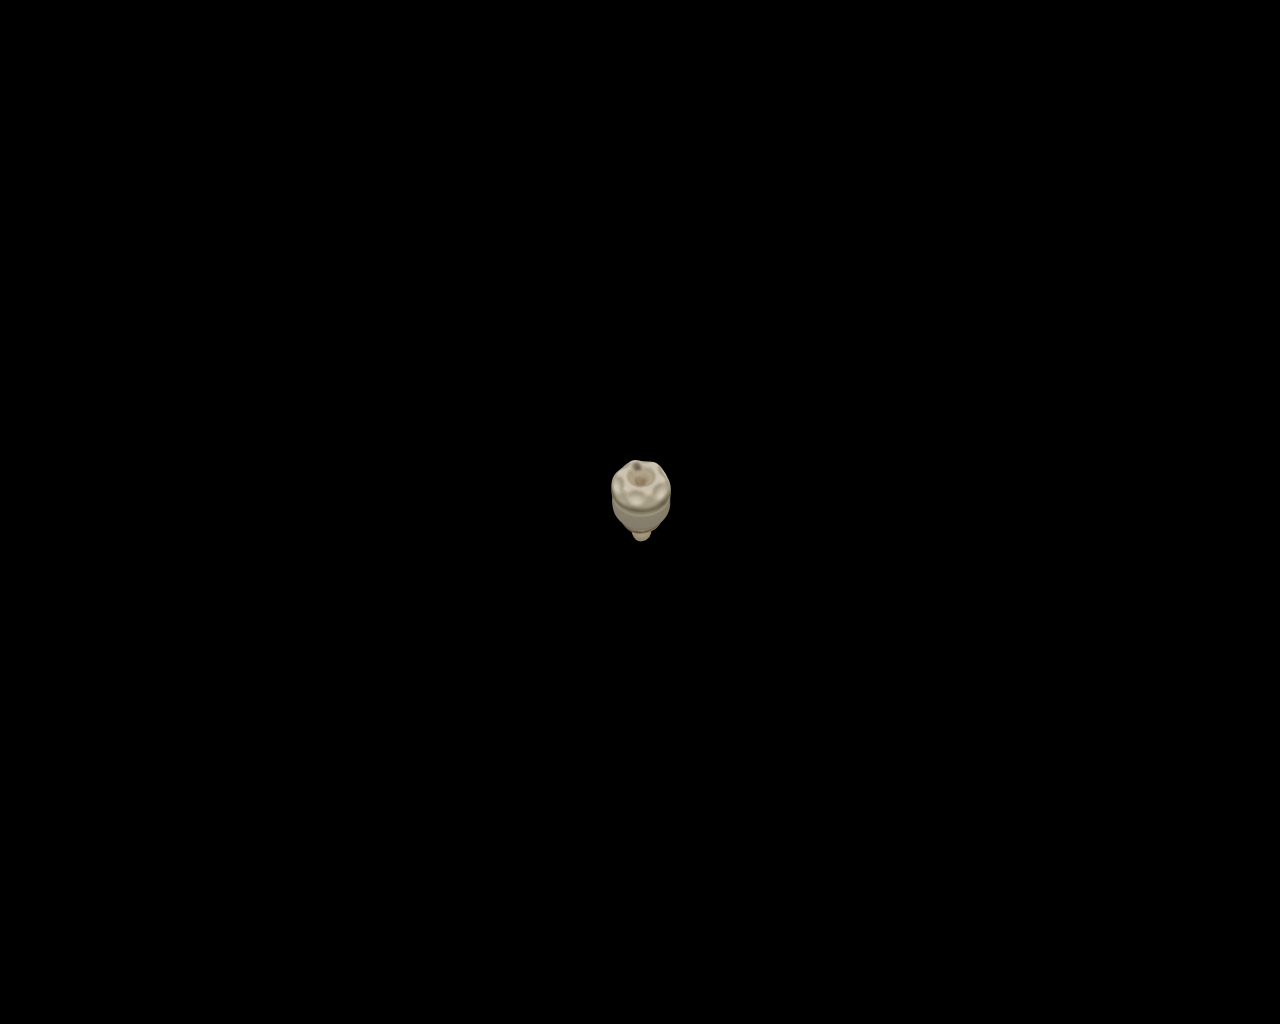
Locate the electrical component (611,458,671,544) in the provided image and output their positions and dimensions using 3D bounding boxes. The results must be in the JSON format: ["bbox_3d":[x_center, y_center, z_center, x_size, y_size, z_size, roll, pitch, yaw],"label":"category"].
[{"bbox_3d":[0.001,-0.003,0.650,0.035,0.035,0.061,0,-38,0],"label":"electrical component"}]
